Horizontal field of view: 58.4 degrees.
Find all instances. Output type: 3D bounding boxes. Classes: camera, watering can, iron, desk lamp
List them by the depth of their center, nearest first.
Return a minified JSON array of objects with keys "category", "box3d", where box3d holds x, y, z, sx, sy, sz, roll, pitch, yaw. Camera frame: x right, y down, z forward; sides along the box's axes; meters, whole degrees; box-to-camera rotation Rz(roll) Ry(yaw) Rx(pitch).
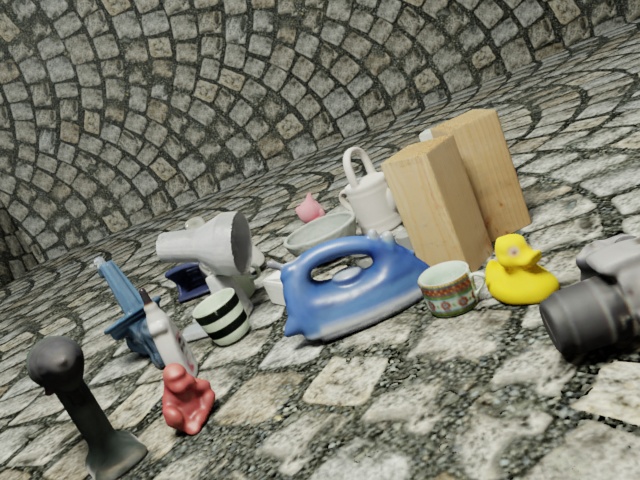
[{"category":"camera","box3d":[0.298,0.054,0.600,0.136,0.101,0.143,-22,16,8]},{"category":"iron","box3d":[0.050,0.053,0.891,0.258,0.141,0.118,-23,16,4]},{"category":"desk lamp","box3d":[-0.206,0.064,1.092,0.203,0.214,0.118,-19,16,16]},{"category":"watering can","box3d":[0.112,-0.116,1.261,0.172,0.194,0.101,-18,17,20]}]

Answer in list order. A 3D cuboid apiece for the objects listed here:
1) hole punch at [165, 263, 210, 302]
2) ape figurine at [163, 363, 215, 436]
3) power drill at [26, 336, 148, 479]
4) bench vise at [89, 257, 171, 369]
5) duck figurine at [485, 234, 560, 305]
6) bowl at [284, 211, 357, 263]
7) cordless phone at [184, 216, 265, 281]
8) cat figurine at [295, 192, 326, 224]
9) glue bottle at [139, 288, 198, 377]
[{"category":"hole punch","box3d":[-0.310,0.087,1.398,0.108,0.091,0.101,-20,16,12]},{"category":"ape figurine","box3d":[-0.191,0.215,0.799,0.078,0.092,0.076,-31,17,-24]},{"category":"power drill","box3d":[-0.319,0.216,0.765,0.076,0.209,0.228,-34,18,-31]},{"category":"bench vise","box3d":[-0.338,0.123,1.077,0.206,0.220,0.122,-12,19,36]},{"category":"duck figurine","box3d":[0.258,0.032,0.760,0.078,0.086,0.104,-30,17,-22]},{"category":"bowl","box3d":[0.011,0.004,1.234,0.167,0.075,0.167,-22,16,7]},{"category":"cordless phone","box3d":[-0.226,0.015,1.337,0.093,0.185,0.148,-7,23,47]},{"category":"cat figurine","box3d":[-0.009,-0.056,1.382,0.067,0.118,0.127,-28,16,-15]},{"category":"glue bottle","box3d":[-0.253,0.155,0.936,0.037,0.173,0.078,-25,16,-4]}]
